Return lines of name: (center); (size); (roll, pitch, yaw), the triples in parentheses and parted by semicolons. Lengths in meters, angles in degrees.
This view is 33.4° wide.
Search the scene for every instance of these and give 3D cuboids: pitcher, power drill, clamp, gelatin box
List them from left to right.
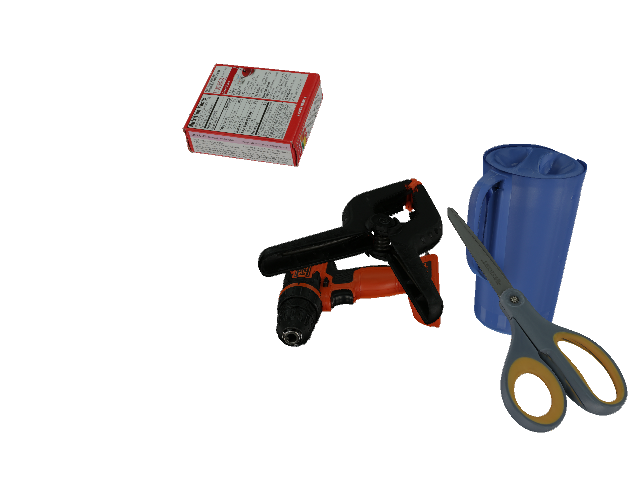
gelatin box: (-0.050, -0.096, 0.808); (0.089, 0.073, 0.030); (8, -36, 16)
power drill: (0.045, 0.065, 1.237); (0.188, 0.057, 0.184); (0, 27, 7)
clamp: (0.063, 0.003, 0.966); (0.165, 0.036, 0.209); (21, 34, 21)
pitcher: (0.263, 0.003, 1.420); (0.149, 0.243, 0.145); (5, 24, 4)

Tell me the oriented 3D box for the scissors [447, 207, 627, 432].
scissors: (0.134, 0.062, 0.785); (0.096, 0.202, 0.016); (-35, -27, -24)
